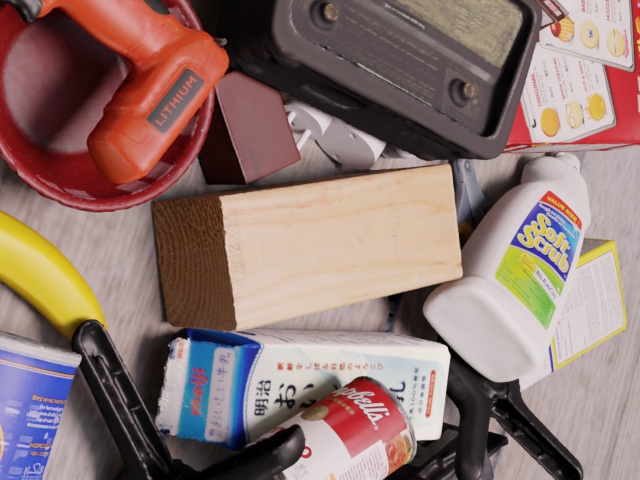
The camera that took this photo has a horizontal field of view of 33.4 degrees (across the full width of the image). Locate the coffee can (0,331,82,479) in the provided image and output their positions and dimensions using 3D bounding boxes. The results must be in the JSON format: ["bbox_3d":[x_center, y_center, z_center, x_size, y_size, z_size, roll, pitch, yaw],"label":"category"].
[{"bbox_3d":[-0.206,0.119,0.609,0.102,0.103,0.140,22,80,-38],"label":"coffee can"}]

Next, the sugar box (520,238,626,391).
[{"bbox_3d":[0.206,0.068,0.974,0.175,0.048,0.093,-20,106,-32],"label":"sugar box"}]

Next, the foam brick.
[{"bbox_3d":[-0.057,-0.082,0.746,0.052,0.051,0.078,-27,109,-33],"label":"foam brick"}]

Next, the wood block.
[{"bbox_3d":[-0.005,0.002,0.766,0.205,0.091,0.090,-10,95,-38],"label":"wood block"}]

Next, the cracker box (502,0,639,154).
[{"bbox_3d":[0.195,-0.158,0.922,0.213,0.072,0.164,-5,87,-38],"label":"cracker box"}]

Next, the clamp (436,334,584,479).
[{"bbox_3d":[0.145,0.132,0.865,0.120,0.039,0.171,19,40,-28],"label":"clamp"}]

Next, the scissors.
[{"bbox_3d":[0.114,-0.047,0.904,0.096,0.016,0.201,-42,117,-40],"label":"scissors"}]

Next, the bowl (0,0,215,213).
[{"bbox_3d":[-0.147,-0.099,0.669,0.161,0.055,0.162,-3,95,-38],"label":"bowl"}]

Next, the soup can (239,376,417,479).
[{"bbox_3d":[0.004,0.143,0.705,0.102,0.069,0.068,-27,110,-31],"label":"soup can"}]

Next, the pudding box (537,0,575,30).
[{"bbox_3d":[0.172,-0.237,0.845,0.090,0.039,0.113,38,58,-25],"label":"pudding box"}]

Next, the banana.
[{"bbox_3d":[-0.206,0.013,0.644,0.197,0.037,0.069,22,84,-38],"label":"banana"}]

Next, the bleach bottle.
[{"bbox_3d":[0.173,0.000,0.903,0.102,0.068,0.250,46,45,-14],"label":"bleach bottle"}]

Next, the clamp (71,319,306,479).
[{"bbox_3d":[-0.086,0.162,0.683,0.036,0.165,0.210,-40,141,-49],"label":"clamp"}]

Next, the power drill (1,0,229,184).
[{"bbox_3d":[-0.151,-0.119,0.591,0.187,0.057,0.184,48,66,-31],"label":"power drill"}]
